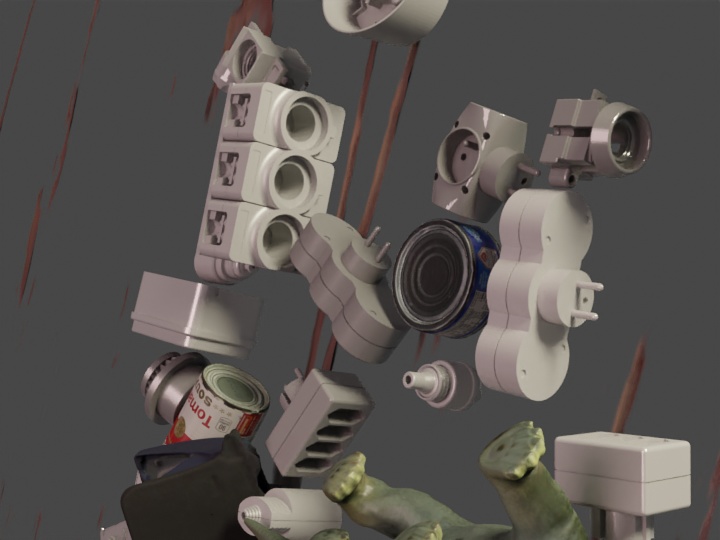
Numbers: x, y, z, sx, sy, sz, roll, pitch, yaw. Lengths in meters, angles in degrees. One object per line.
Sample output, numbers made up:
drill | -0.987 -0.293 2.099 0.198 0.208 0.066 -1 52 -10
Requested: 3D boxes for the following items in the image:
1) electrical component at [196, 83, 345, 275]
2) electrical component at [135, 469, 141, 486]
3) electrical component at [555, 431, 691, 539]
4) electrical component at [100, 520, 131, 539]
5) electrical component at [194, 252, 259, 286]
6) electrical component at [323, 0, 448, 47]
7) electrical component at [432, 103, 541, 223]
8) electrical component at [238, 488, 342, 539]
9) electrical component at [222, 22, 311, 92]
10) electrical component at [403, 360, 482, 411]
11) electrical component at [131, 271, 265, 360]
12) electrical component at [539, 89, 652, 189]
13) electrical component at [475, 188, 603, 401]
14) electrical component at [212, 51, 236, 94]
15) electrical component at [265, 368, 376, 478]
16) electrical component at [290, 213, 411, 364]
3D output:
electrical component | -0.073 -0.076 0.920 0.062 0.089 0.150 9 88 50
electrical component | -0.199 0.214 1.032 0.040 0.040 0.046 -12 66 47
electrical component | 0.155 0.138 0.638 0.066 0.047 0.076 -2 87 49
electrical component | -0.188 0.256 0.963 0.062 0.096 0.061 -29 60 41
electrical component | -0.120 -0.006 0.994 0.078 0.040 0.040 6 86 49
electrical component | 0.024 -0.230 0.866 0.099 0.064 0.099 -15 69 46
electrical component | 0.096 -0.070 0.760 0.079 0.044 0.077 32 105 47
electrical component | -0.059 0.193 0.843 0.043 0.081 0.043 -15 70 46
electrical component | -0.083 -0.183 0.977 0.042 0.064 0.081 -53 47 25
electrical component | 0.056 0.080 0.754 0.035 0.061 0.035 -15 70 46
electrical component | -0.150 0.041 0.989 0.113 0.078 0.057 9 85 49
electrical component | 0.154 -0.084 0.695 0.055 0.048 0.066 10 82 54
electrical component | 0.126 0.016 0.697 0.074 0.052 0.138 9 88 50
electrical component | -0.111 -0.198 1.029 0.062 0.043 0.043 -58 44 20
electrical component | -0.041 0.112 0.868 0.083 0.047 0.075 -58 44 22
electrical component | 0.000 0.000 0.845 0.073 0.052 0.138 -55 46 26
